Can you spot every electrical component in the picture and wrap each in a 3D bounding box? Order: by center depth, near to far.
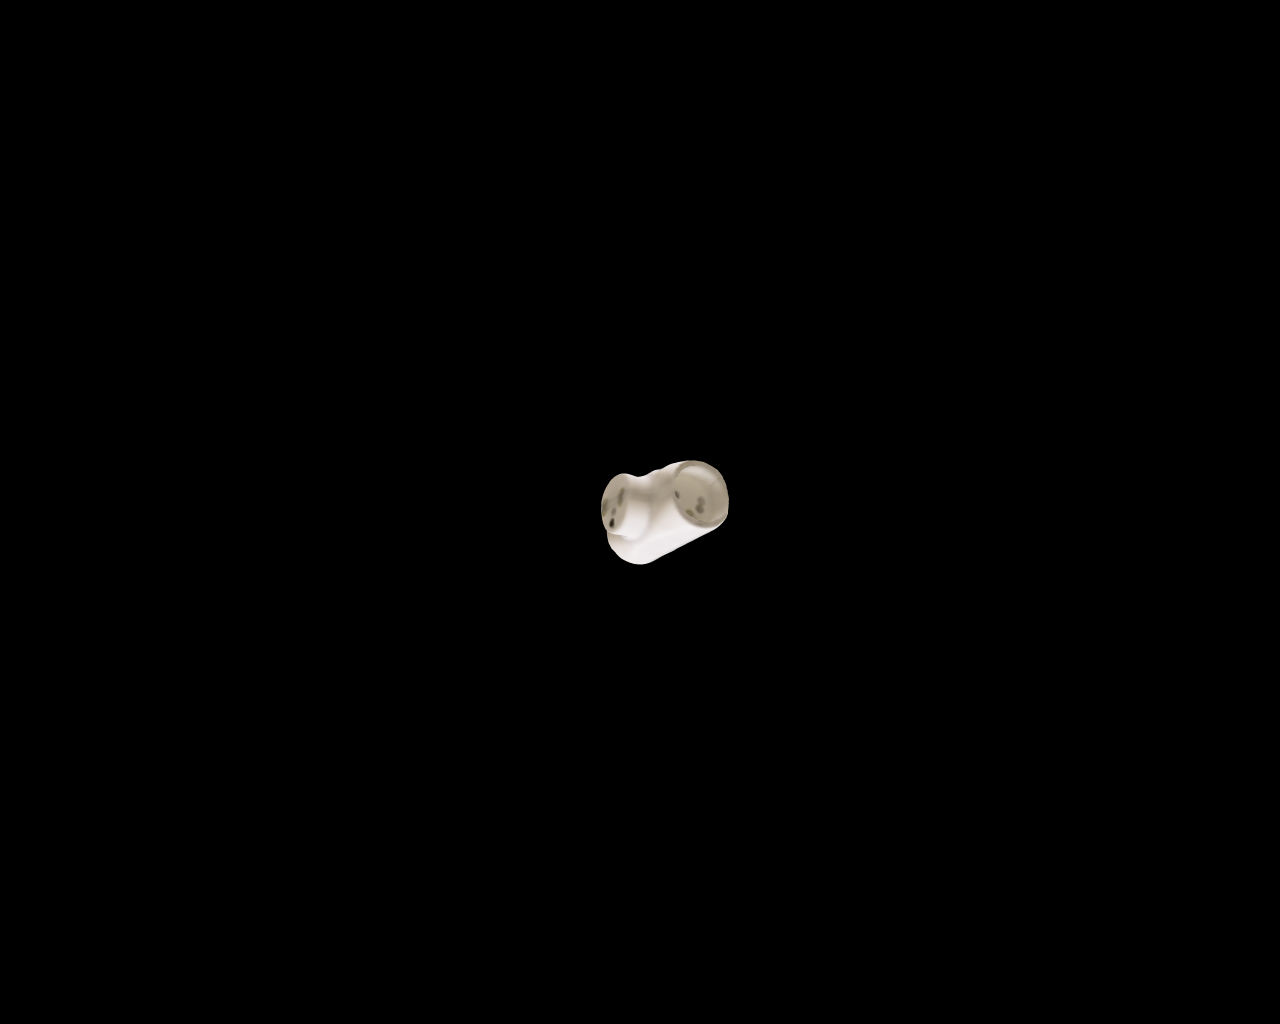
[{"bbox_3d":[0.001,-0.003,0.650,0.079,0.044,0.077,13,-26,-29],"label":"electrical component"}]
